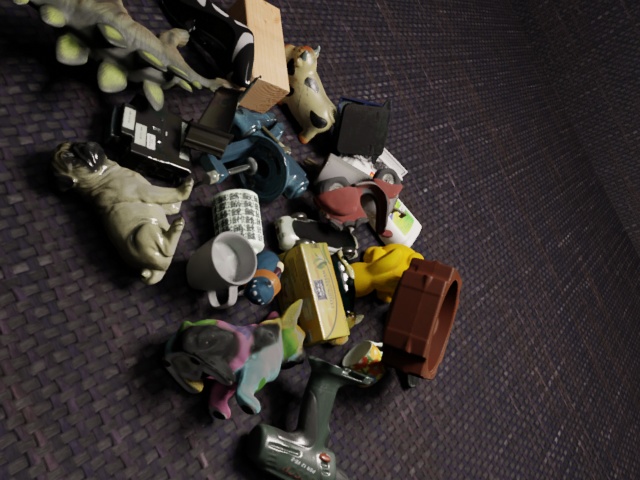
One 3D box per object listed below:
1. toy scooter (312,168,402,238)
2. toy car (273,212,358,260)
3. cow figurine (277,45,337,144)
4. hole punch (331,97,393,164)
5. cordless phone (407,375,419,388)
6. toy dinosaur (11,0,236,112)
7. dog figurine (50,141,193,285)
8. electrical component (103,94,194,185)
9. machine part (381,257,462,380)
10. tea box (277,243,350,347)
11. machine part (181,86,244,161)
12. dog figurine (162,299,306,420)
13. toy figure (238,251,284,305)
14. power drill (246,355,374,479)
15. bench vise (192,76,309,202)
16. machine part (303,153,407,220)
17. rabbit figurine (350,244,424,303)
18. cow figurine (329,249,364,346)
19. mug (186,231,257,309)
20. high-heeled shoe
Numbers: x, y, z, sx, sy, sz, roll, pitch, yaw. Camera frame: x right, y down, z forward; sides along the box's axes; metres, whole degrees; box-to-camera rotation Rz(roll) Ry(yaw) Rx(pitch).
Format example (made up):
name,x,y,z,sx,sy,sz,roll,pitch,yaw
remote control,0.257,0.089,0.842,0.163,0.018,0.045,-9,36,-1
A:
name,x,y,z,sx,sy,sz,roll,pitch,yaw
toy scooter,0.081,-0.061,1.042,0.184,0.075,0.135,-12,86,-14
toy car,-0.002,-0.003,1.045,0.201,0.056,0.073,11,56,-42
cow figurine,-0.030,-0.316,1.124,0.194,0.127,0.085,60,39,-7
hole punch,0.086,-0.244,1.161,0.116,0.142,0.092,5,21,-16
cordless phone,0.215,0.212,1.140,0.146,0.089,0.184,10,83,-68
toy dinosaur,-0.319,-0.304,0.797,0.471,0.105,0.199,14,34,-41
dog figurine,-0.295,-0.039,0.760,0.190,0.121,0.172,16,55,-22
electrical component,-0.272,-0.163,0.860,0.134,0.058,0.115,20,55,-37
machine part,0.185,0.143,0.972,0.201,0.087,0.201,37,70,-66
tea box,-0.021,0.098,0.944,0.068,0.098,0.169,0,72,-44
machine part,-0.170,-0.195,0.878,0.084,0.039,0.139,16,61,5
dog figurine,-0.111,0.154,0.825,0.191,0.108,0.219,48,40,-11
toy figure,-0.092,0.065,0.877,0.057,0.064,0.154,42,16,-15
power drill,0.010,0.300,0.854,0.232,0.086,0.207,28,83,-24
bench vise,-0.132,-0.154,0.951,0.240,0.129,0.223,-31,90,-52
machine part,0.075,-0.108,1.119,0.243,0.079,0.079,29,49,-7
rabbit figurine,0.116,0.075,1.070,0.173,0.162,0.121,-10,89,-28
cow figurine,0.036,0.107,0.995,0.068,0.098,0.167,-2,71,-51
mug,-0.157,0.052,0.827,0.081,0.107,0.109,-1,75,-43
high-heeled shoe,-0.207,-0.372,0.978,0.145,0.086,0.249,6,46,-31
